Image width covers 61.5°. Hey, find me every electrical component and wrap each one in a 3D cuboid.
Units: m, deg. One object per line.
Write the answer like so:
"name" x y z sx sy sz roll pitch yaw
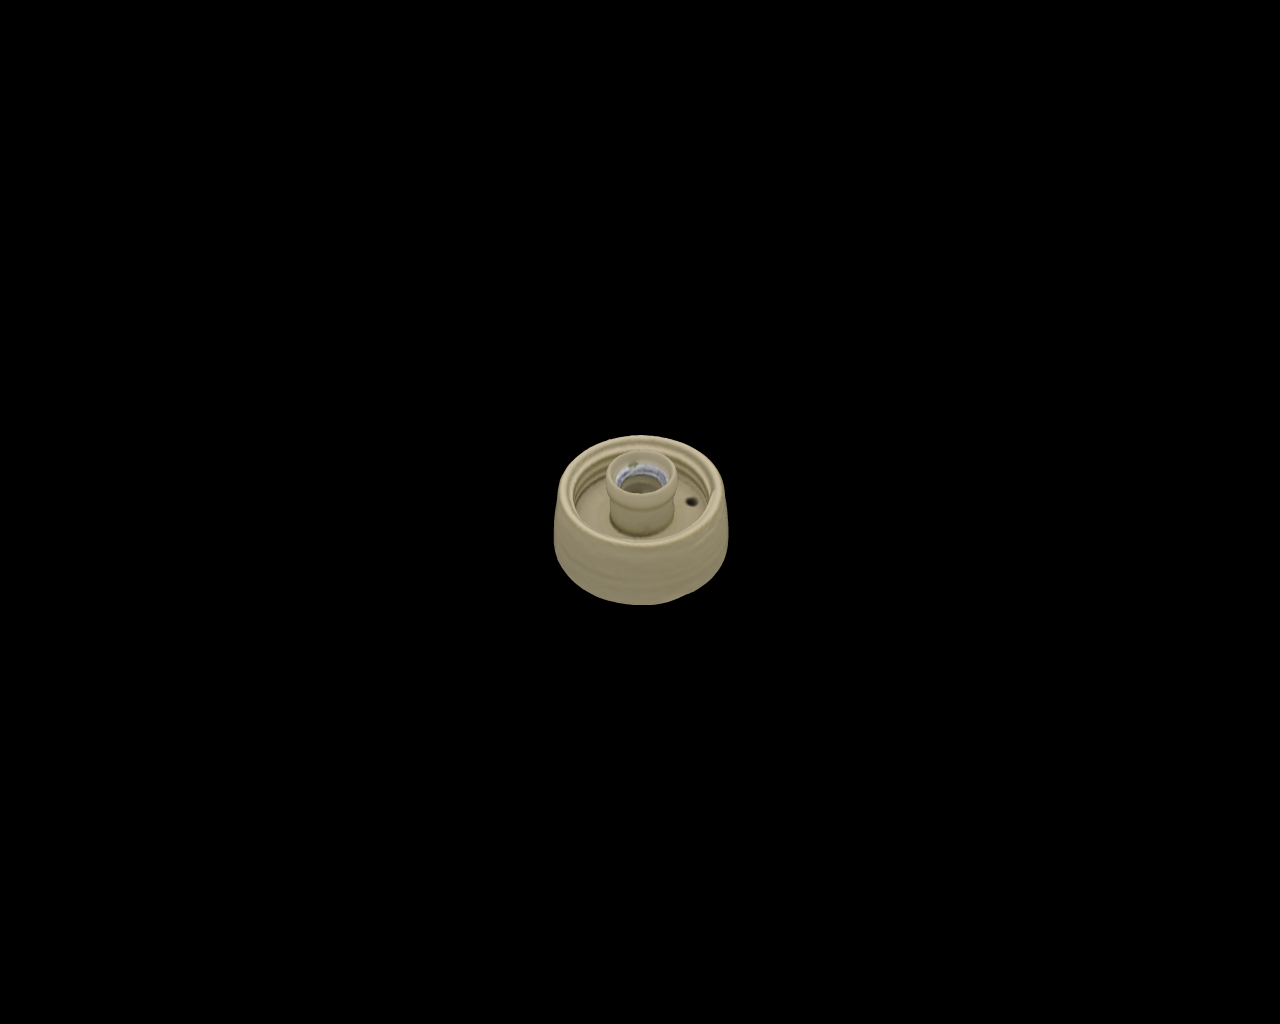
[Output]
"electrical component" 0.001 -0.003 0.650 0.108 0.060 0.108 0 44 0
